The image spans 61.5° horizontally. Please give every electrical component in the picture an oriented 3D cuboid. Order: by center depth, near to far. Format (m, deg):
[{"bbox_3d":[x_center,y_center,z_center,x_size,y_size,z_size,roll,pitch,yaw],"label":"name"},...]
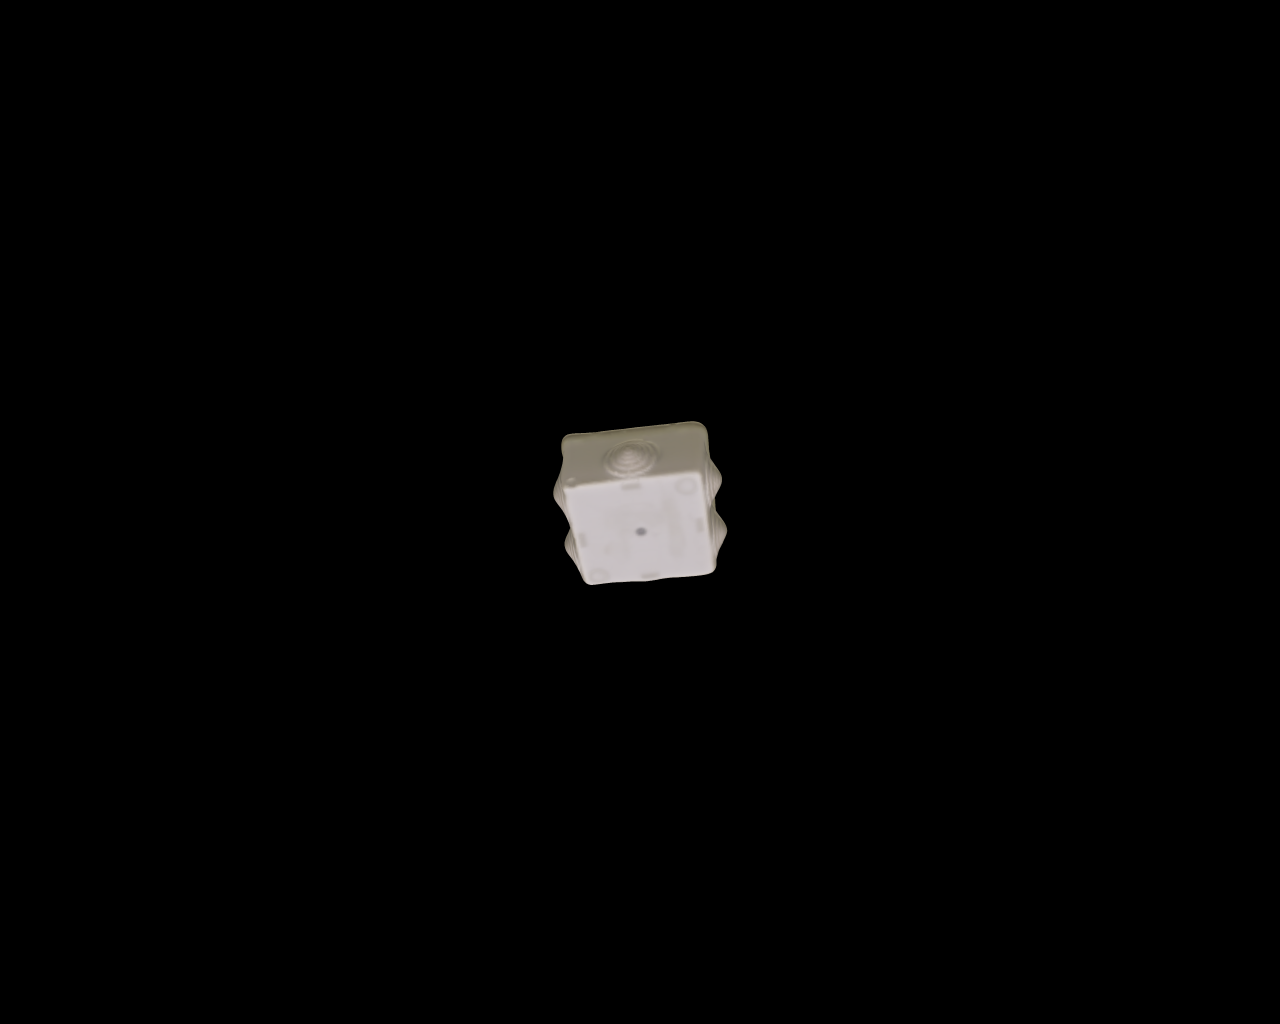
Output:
[{"bbox_3d":[0.001,-0.003,0.650,0.100,0.099,0.048,-5,39,5],"label":"electrical component"}]
